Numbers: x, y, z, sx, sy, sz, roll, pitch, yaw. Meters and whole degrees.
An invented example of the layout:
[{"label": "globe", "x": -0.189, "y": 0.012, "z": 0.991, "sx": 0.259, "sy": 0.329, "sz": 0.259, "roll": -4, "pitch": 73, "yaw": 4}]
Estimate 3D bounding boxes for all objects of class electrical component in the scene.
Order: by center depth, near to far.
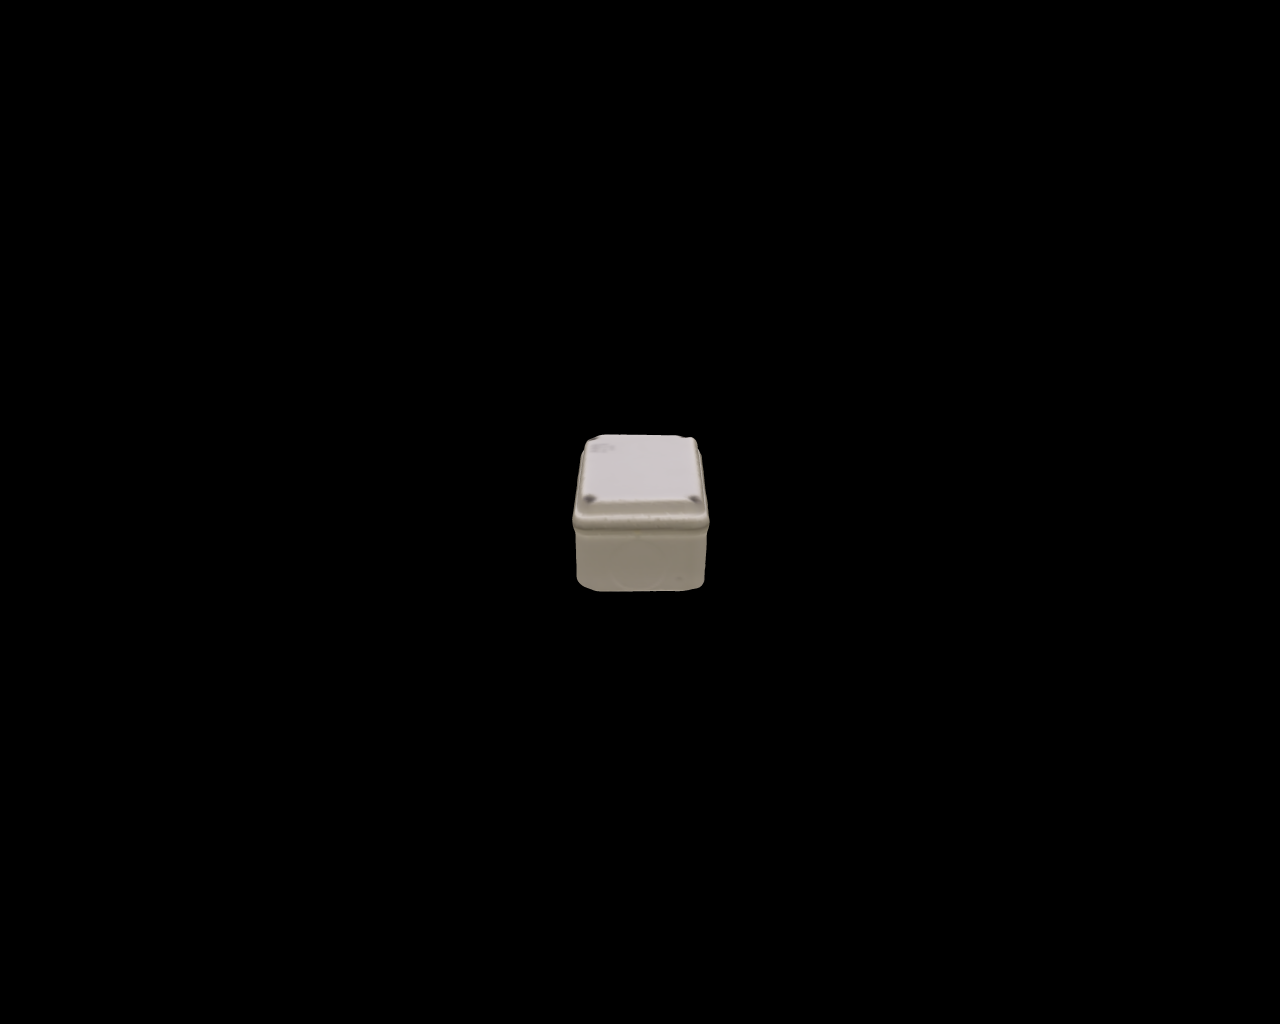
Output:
[{"label": "electrical component", "x": 0.001, "y": -0.003, "z": 0.650, "sx": 0.078, "sy": 0.057, "sz": 0.113, "roll": 0, "pitch": 25, "yaw": 0}]
